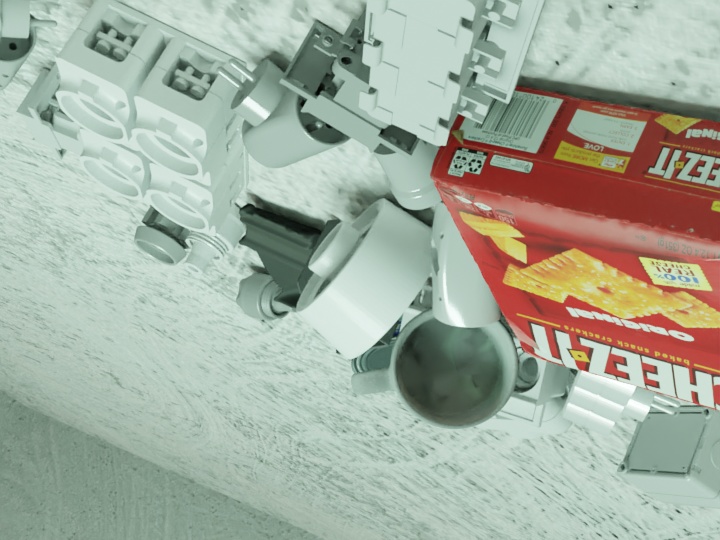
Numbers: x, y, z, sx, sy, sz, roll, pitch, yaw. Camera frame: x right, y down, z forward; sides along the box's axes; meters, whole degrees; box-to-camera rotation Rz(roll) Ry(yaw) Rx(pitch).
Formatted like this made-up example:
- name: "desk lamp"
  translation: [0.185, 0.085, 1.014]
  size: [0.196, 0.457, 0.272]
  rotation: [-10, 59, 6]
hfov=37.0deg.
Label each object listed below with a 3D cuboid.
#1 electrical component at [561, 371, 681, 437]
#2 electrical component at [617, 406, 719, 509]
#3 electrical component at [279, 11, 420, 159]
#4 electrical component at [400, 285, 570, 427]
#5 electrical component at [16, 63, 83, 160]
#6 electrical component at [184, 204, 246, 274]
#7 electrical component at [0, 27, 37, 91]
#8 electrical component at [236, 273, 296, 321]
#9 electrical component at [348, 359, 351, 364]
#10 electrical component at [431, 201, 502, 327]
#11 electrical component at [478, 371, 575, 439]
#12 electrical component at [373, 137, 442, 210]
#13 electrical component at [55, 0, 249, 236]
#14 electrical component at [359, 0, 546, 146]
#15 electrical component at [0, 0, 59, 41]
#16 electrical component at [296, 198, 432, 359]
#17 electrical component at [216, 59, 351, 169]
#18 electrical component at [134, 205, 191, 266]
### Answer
- name: "electrical component"
  translation: [0.193, 0.085, 0.774]
  size: [0.074, 0.052, 0.138]
  rotation: [23, 161, 13]
- name: "electrical component"
  translation: [0.253, 0.147, 0.838]
  size: [0.061, 0.061, 0.096]
  rotation: [34, 160, -19]
- name: "electrical component"
  translation: [0.005, -0.100, 0.568]
  size: [0.081, 0.042, 0.064]
  rotation: [29, 159, -8]
- name: "electrical component"
  translation: [0.095, 0.063, 0.820]
  size: [0.121, 0.078, 0.063]
  rotation: [15, -174, 32]
- name: "electrical component"
  translation: [-0.221, -0.116, 0.827]
  size: [0.064, 0.042, 0.081]
  rotation: [23, 161, 8]
- name: "electrical component"
  translation: [-0.124, -0.027, 0.894]
  size: [0.043, 0.062, 0.043]
  rotation: [24, 161, 9]
- name: "electrical component"
  translation: [-0.274, -0.168, 0.762]
  size: [0.079, 0.043, 0.077]
  rotation: [35, 159, -20]
- name: "electrical component"
  translation: [-0.081, 0.026, 1.002]
  size: [0.062, 0.043, 0.043]
  rotation: [10, 154, 38]
- name: "electrical component"
  translation: [0.000, 0.070, 1.010]
  size: [0.078, 0.040, 0.040]
  rotation: [32, 160, -12]
- name: "electrical component"
  translation: [0.066, -0.015, 0.674]
  size: [0.043, 0.077, 0.079]
  rotation: [-1, -158, -3]
- name: "electrical component"
  translation: [0.129, 0.101, 0.883]
  size: [0.095, 0.053, 0.059]
  rotation: [-2, 146, 39]
- name: "electrical component"
  translation: [0.030, -0.065, 0.630]
  size: [0.040, 0.040, 0.046]
  rotation: [11, 150, 39]
- name: "electrical component"
  translation: [-0.139, -0.095, 0.743]
  size: [0.105, 0.060, 0.186]
  rotation: [26, 161, 4]
- name: "electrical component"
  translation: [0.035, -0.110, 0.470]
  size: [0.079, 0.063, 0.121]
  rotation: [25, 161, 7]
- name: "electrical component"
  translation: [-0.234, -0.168, 0.689]
  size: [0.079, 0.044, 0.077]
  rotation: [-2, 134, -22]
- name: "electrical component"
  translation: [0.000, 0.000, 0.739]
  size: [0.060, 0.108, 0.108]
  rotation: [38, 159, -10]
- name: "electrical component"
  translation: [-0.050, -0.099, 0.642]
  size: [0.079, 0.043, 0.077]
  rotation: [36, 159, -22]
- name: "electrical component"
  translation: [-0.163, -0.038, 0.928]
  size: [0.048, 0.055, 0.066]
  rotation: [5, 151, 48]
